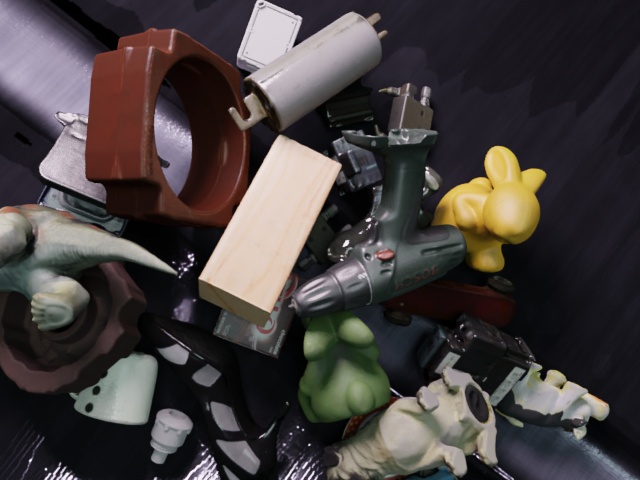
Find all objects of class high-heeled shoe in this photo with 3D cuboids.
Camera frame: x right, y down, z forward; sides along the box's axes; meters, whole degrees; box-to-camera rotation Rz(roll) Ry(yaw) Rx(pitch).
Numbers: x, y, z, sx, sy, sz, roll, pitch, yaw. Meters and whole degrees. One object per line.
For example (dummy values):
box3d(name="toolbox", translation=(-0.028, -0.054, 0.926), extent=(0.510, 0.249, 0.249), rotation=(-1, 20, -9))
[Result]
box3d(name="high-heeled shoe", translation=(-0.151, 0.207, 0.674), extent=(0.249, 0.086, 0.145), rotation=(35, 96, -1))

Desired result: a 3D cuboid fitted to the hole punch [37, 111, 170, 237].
box3d(name="hole punch", translation=(-0.271, -0.074, 0.656), extent=(0.142, 0.092, 0.116), rotation=(23, 53, -13))

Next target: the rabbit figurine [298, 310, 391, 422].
box3d(name="rabbit figurine", translation=(0.013, 0.137, 0.681), extent=(0.121, 0.159, 0.170), rotation=(-18, 76, -3))

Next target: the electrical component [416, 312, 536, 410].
box3d(name="electrical component", translation=(0.203, 0.166, 0.731), extent=(0.134, 0.058, 0.114), rotation=(25, 111, -16))

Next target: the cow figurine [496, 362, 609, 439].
box3d(name="cow figurine", translation=(0.332, 0.238, 0.774), extent=(0.167, 0.068, 0.098), rotation=(28, 88, -6))

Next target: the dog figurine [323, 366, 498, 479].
box3d(name="dog figurine", translation=(0.113, 0.251, 0.689), extent=(0.172, 0.190, 0.121), rotation=(9, 55, -43))

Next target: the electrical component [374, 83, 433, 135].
box3d(name="electrical component", translation=(0.118, -0.173, 0.760), extent=(0.078, 0.045, 0.102), rotation=(8, 89, -40))

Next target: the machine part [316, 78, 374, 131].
box3d(name="machine part", translation=(0.026, -0.225, 0.744), extent=(0.084, 0.039, 0.138), rotation=(-12, 92, -7))

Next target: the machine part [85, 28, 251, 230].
box3d(name="machine part", translation=(-0.164, -0.116, 0.614), extent=(0.087, 0.201, 0.201), rotation=(3, 88, 23))

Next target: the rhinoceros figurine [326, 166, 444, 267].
box3d(name="rhinoceros figurine", translation=(0.088, -0.021, 0.715), extent=(0.190, 0.073, 0.112), rotation=(-41, 113, -10))

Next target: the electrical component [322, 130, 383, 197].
box3d(name="electrical component", translation=(0.044, -0.102, 0.701), extent=(0.048, 0.119, 0.074), rotation=(-24, 91, -12))

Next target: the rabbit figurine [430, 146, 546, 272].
box3d(name="rabbit figurine", translation=(0.238, -0.034, 0.713), extent=(0.122, 0.173, 0.162), rotation=(32, 86, -5))

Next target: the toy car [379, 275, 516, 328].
box3d(name="toy car", translation=(0.179, 0.083, 0.755), extent=(0.202, 0.053, 0.089), rotation=(10, 106, -10))

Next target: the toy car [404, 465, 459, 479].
box3d(name="toy car", translation=(0.132, 0.374, 0.695), extent=(0.162, 0.103, 0.109), rotation=(-33, 112, -7))

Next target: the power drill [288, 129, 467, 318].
box3d(name="power drill", translation=(0.068, -0.023, 0.620), extent=(0.232, 0.086, 0.207), rotation=(-9, 103, -22))

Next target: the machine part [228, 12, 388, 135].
box3d(name="machine part", translation=(-0.007, -0.209, 0.671), extent=(0.243, 0.079, 0.079), rotation=(-39, 96, -17))

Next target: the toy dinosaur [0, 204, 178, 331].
box3d(name="toy dinosaur", translation=(-0.336, 0.009, 0.560), extent=(0.405, 0.192, 0.131), rotation=(2, 118, -4))

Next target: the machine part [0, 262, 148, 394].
box3d(name="machine part", translation=(-0.289, 0.086, 0.619), extent=(0.179, 0.056, 0.179), rotation=(-4, 69, 10))

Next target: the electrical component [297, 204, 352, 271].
box3d(name="electrical component", translation=(-0.002, -0.002, 0.735), extent=(0.094, 0.021, 0.063), rotation=(-40, 96, -10))
